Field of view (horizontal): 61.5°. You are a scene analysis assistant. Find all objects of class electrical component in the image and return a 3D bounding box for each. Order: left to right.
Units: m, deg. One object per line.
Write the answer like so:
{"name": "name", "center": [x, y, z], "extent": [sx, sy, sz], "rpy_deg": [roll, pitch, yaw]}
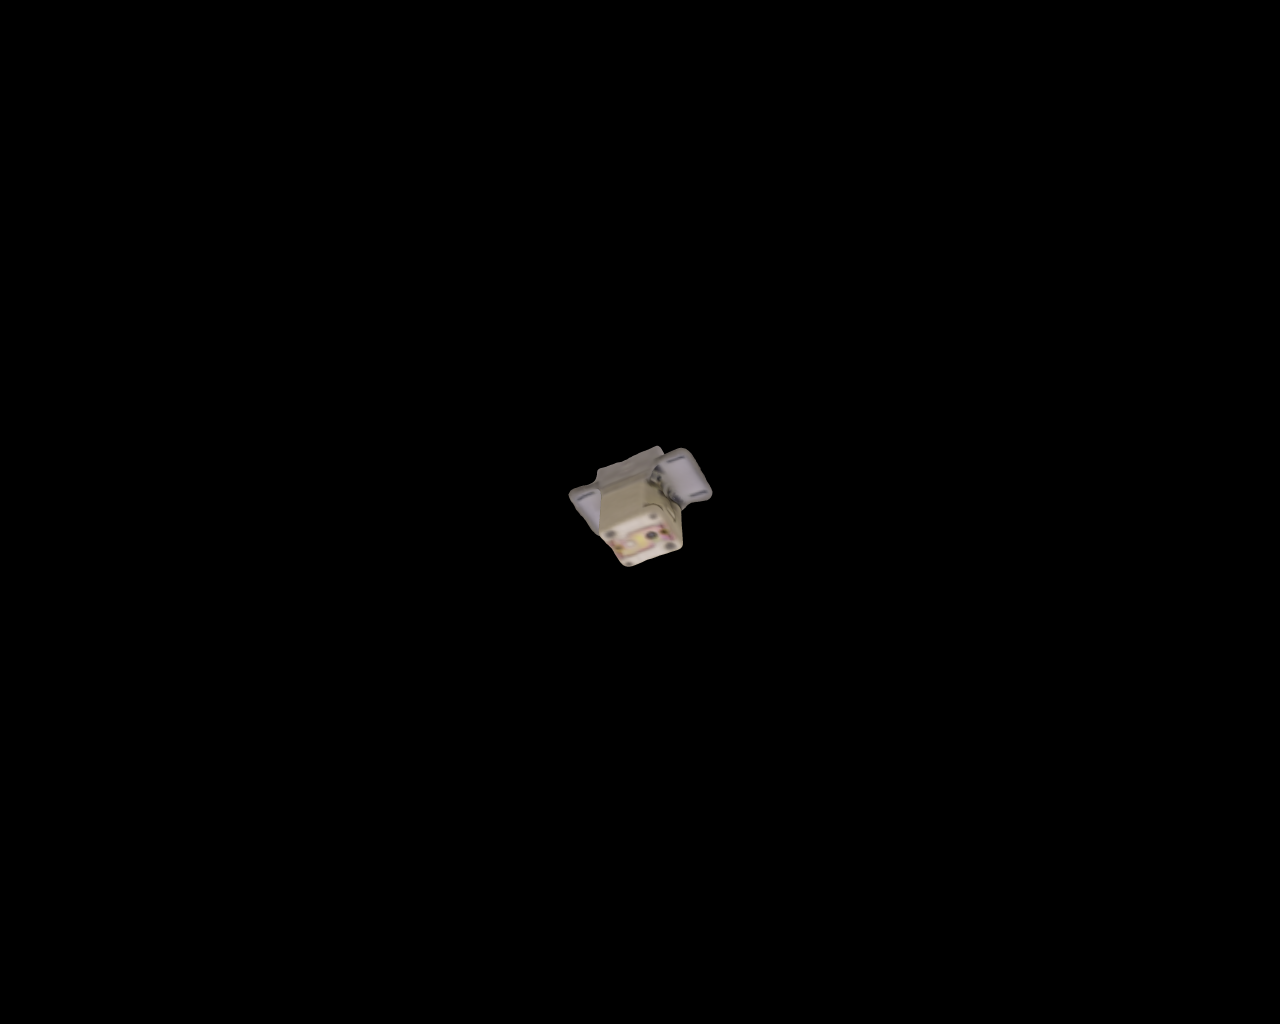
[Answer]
{"name": "electrical component", "center": [0.001, -0.003, 0.650], "extent": [0.081, 0.042, 0.064], "rpy_deg": [-22, 38, 18]}
